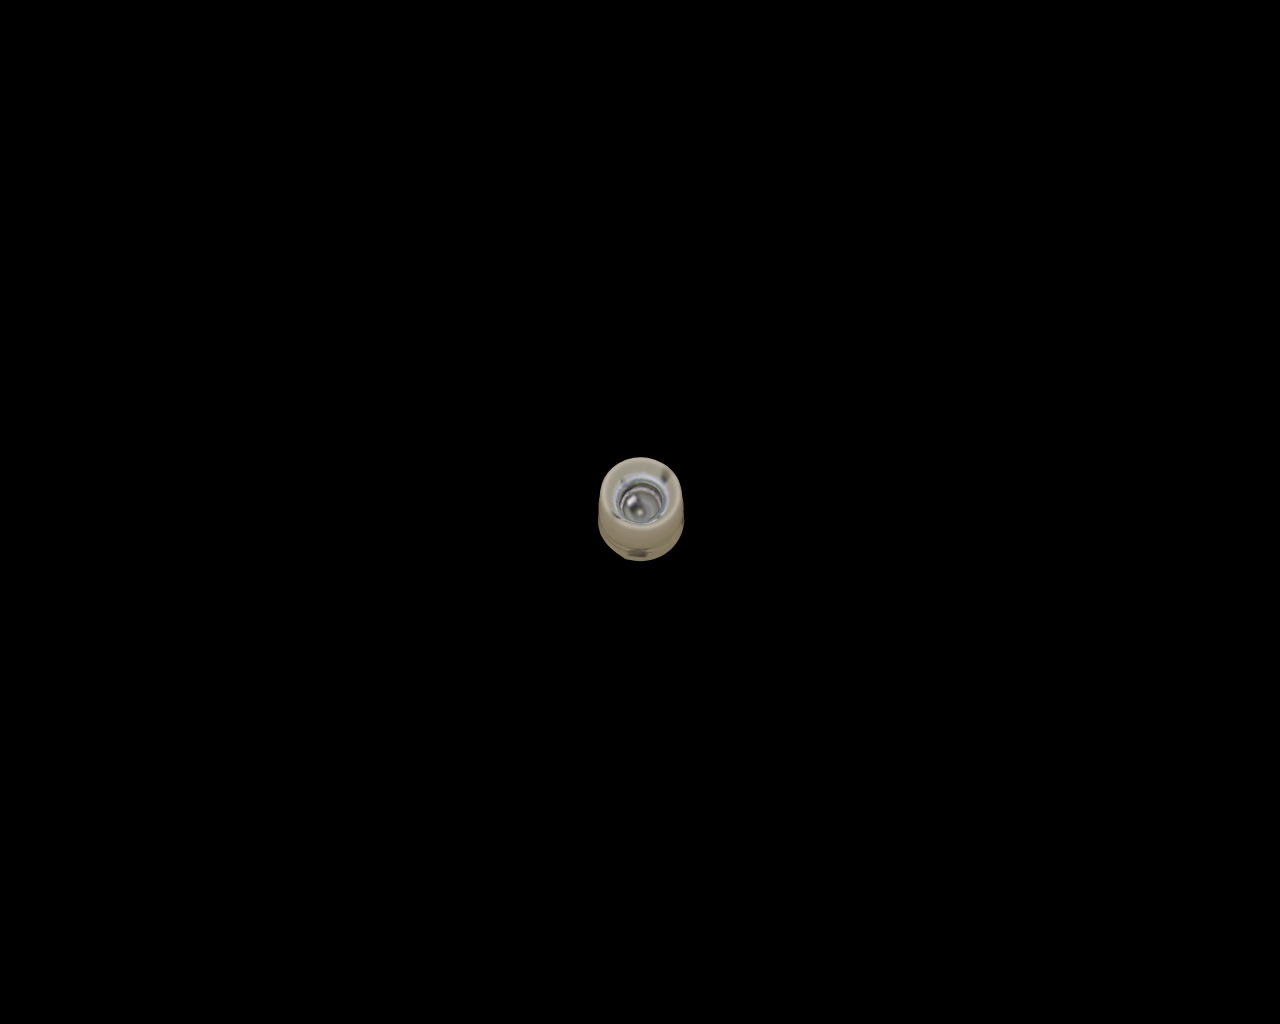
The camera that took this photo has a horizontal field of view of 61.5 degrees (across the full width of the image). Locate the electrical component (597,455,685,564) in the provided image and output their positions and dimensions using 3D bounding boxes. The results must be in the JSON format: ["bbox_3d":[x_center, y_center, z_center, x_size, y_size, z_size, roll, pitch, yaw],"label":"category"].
[{"bbox_3d":[0.001,-0.003,0.650,0.055,0.055,0.047,0,-23,0],"label":"electrical component"}]
